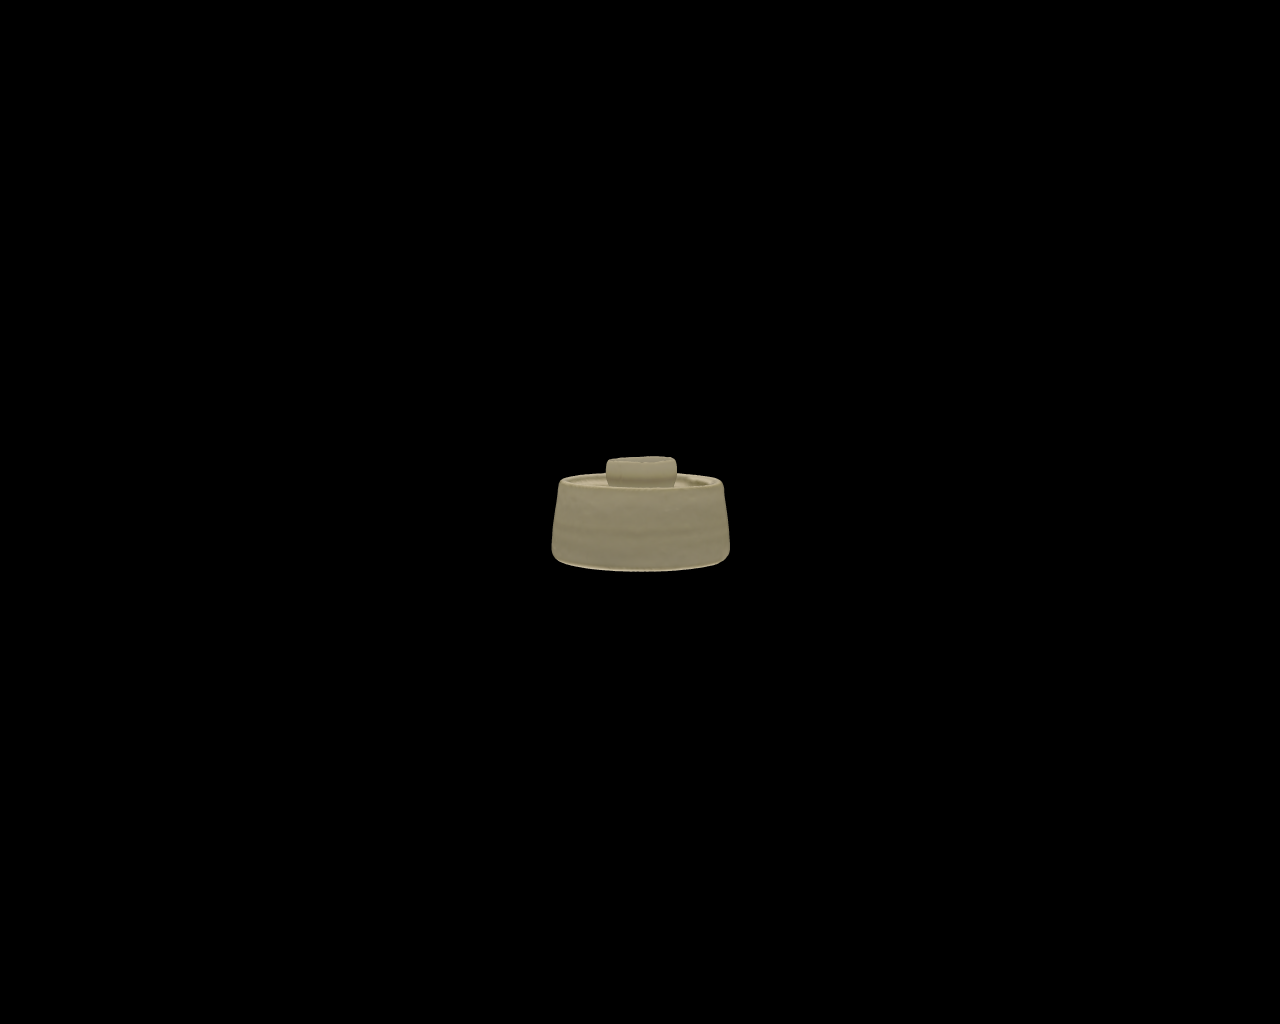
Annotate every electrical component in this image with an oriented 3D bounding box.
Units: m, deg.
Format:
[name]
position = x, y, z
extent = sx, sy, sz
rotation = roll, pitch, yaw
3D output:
[electrical component]
position = 0.001, -0.003, 0.650
extent = 0.108, 0.060, 0.108
rotation = 0, 7, 0
